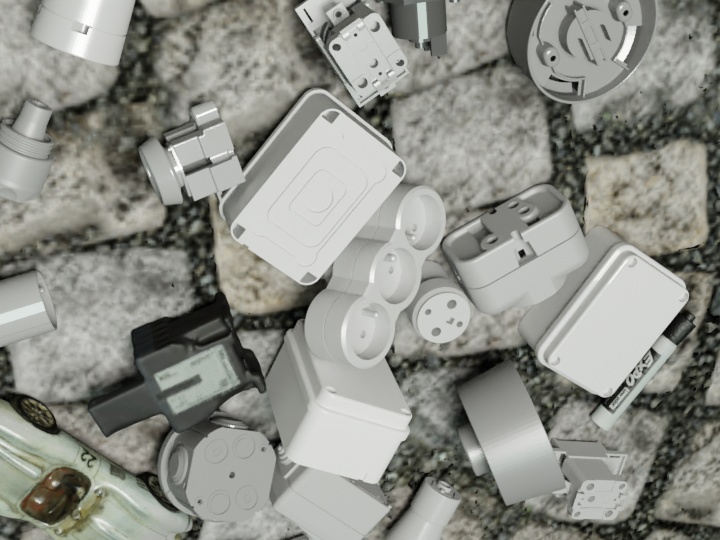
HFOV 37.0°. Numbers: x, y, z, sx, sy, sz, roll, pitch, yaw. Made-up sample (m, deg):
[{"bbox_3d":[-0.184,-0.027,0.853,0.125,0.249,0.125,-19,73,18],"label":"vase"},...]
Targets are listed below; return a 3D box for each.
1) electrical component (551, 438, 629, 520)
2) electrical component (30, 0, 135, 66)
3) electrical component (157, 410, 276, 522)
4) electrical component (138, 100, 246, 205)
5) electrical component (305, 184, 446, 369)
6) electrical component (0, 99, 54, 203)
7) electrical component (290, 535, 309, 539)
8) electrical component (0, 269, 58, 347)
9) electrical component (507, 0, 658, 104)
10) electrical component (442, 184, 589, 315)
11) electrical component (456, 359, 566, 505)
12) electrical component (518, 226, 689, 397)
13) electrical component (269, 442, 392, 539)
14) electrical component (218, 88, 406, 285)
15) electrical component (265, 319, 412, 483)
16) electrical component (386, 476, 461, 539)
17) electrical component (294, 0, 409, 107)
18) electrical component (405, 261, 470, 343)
[{"bbox_3d":[0.189,0.176,0.902,0.081,0.063,0.042,5,113,-18],"label":"electrical component"},{"bbox_3d":[-0.167,-0.157,0.655,0.055,0.055,0.047,17,105,-22],"label":"electrical component"},{"bbox_3d":[-0.106,0.147,0.800,0.080,0.051,0.080,-2,94,-31],"label":"electrical component"},{"bbox_3d":[-0.113,-0.072,0.713,0.055,0.048,0.066,-24,119,-13],"label":"electrical component"},{"bbox_3d":[0.000,0.000,0.763,0.052,0.074,0.138,41,68,-41],"label":"electrical component"},{"bbox_3d":[-0.215,-0.077,0.683,0.043,0.043,0.062,21,105,-23],"label":"electrical component"},{"bbox_3d":[-0.075,0.264,0.868,0.096,0.061,0.061,-18,118,-7],"label":"electrical component"},{"bbox_3d":[-0.250,0.032,0.723,0.081,0.043,0.043,-17,117,-8],"label":"electrical component"},{"bbox_3d":[0.152,-0.164,0.735,0.099,0.064,0.099,-6,115,-13],"label":"electrical component"},{"bbox_3d":[0.118,-0.012,0.801,0.095,0.053,0.059,-30,118,-1],"label":"electrical component"},{"bbox_3d":[0.110,0.130,0.837,0.060,0.108,0.108,-23,118,2],"label":"electrical component"},{"bbox_3d":[0.190,0.033,0.841,0.078,0.057,0.113,30,103,-25],"label":"electrical component"},{"bbox_3d":[-0.034,0.167,0.835,0.096,0.061,0.061,39,99,-27],"label":"electrical component"},{"bbox_3d":[-0.034,-0.058,0.735,0.078,0.057,0.113,35,101,-27],"label":"electrical component"},{"bbox_3d":[-0.017,0.092,0.777,0.078,0.113,0.057,19,110,-23],"label":"electrical component"},{"bbox_3d":[0.055,0.205,0.891,0.044,0.044,0.065,24,101,-24],"label":"electrical component"},{"bbox_3d":[-0.001,-0.146,0.700,0.042,0.063,0.081,-36,118,1],"label":"electrical component"},{"bbox_3d":[0.054,0.024,0.798,0.045,0.055,0.045,-6,115,-13],"label":"electrical component"}]
